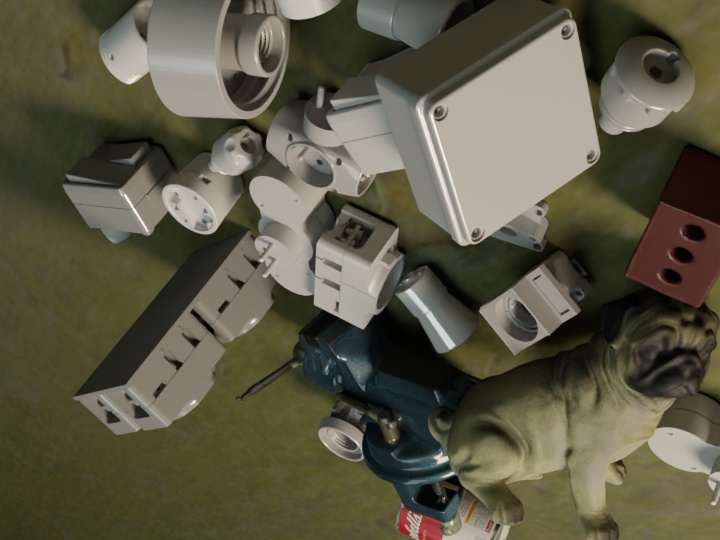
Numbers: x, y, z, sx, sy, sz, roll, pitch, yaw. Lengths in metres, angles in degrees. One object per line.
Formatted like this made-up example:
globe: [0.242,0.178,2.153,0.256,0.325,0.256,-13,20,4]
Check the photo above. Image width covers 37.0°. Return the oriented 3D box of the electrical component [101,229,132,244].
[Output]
electrical component: [-0.235,-0.044,1.041,0.035,0.035,0.061,34,150,1]

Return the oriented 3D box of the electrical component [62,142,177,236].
electrical component: [-0.216,-0.076,0.957,0.096,0.061,0.061,7,138,36]

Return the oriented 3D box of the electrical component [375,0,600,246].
electrical component: [0.078,-0.089,0.632,0.056,0.109,0.108,41,160,47]

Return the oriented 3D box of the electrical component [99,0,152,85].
electrical component: [-0.170,-0.171,0.814,0.043,0.043,0.081,47,145,-18]

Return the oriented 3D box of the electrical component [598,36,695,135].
electrical component: [0.157,-0.100,0.615,0.048,0.048,0.062,34,154,1]

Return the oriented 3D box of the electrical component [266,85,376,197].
electrical component: [-0.023,-0.100,0.773,0.077,0.044,0.079,28,146,11]

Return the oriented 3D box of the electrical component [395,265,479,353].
electrical component: [0.060,0.029,0.867,0.065,0.044,0.044,49,145,-13]

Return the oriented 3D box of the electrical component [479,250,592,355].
electrical component: [0.128,0.021,0.773,0.042,0.064,0.081,51,147,1]

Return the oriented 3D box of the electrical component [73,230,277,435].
electrical component: [-0.156,0.059,0.961,0.060,0.186,0.105,48,145,-19]

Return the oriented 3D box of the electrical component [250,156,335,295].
electrical component: [-0.060,-0.026,0.872,0.052,0.073,0.138,20,144,22]

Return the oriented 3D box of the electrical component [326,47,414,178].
electrical component: [0.034,-0.107,0.696,0.096,0.061,0.061,-5,130,45]

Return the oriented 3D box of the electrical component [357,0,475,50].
electrical component: [0.031,-0.156,0.658,0.065,0.044,0.044,25,146,23]

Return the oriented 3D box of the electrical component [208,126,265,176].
electrical component: [-0.104,-0.092,0.864,0.035,0.035,0.061,46,148,-17]

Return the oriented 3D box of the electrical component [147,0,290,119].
electrical component: [-0.085,-0.151,0.710,0.060,0.108,0.108,12,141,22]

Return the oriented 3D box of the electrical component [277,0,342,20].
electrical component: [-0.041,-0.201,0.662,0.043,0.043,0.081,11,140,32]

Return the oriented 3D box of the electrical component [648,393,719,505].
electrical component: [0.279,0.145,0.789,0.138,0.073,0.052,17,143,25]

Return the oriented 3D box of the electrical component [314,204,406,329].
electrical component: [0.000,0.000,0.873,0.056,0.050,0.089,26,146,15]

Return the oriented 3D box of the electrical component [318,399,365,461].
electrical component: [-0.005,0.151,1.063,0.058,0.057,0.078,26,146,14]

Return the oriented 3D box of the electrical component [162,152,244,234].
electrical component: [-0.131,-0.066,0.909,0.055,0.047,0.055,23,145,17]
